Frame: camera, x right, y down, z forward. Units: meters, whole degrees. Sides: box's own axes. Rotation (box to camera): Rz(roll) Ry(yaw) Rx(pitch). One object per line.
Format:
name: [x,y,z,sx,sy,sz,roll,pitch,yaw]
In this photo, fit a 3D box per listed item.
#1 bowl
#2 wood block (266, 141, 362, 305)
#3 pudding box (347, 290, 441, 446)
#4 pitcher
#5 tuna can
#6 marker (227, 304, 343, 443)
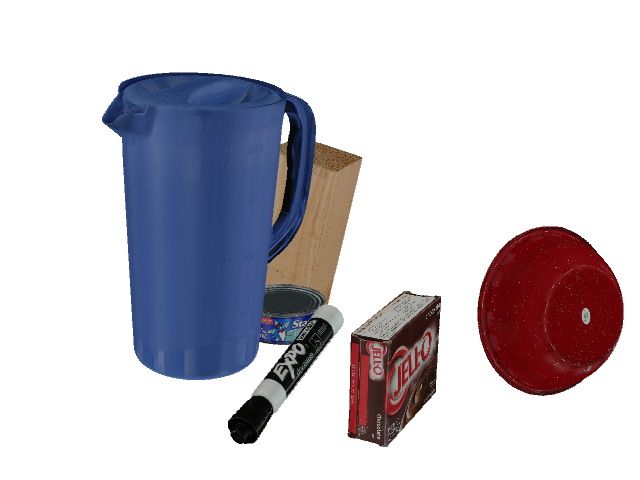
bowl: [0.227,0.068,0.990,0.161,0.162,0.055,0,1,-27]
wood block: [-0.025,-0.011,1.306,0.090,0.206,0.090,20,22,16]
pudding box: [0.060,0.100,0.859,0.039,0.090,0.113,10,20,23]
pitcher: [-0.091,-0.014,0.889,0.149,0.243,0.145,7,21,8]
tuna can: [-0.038,0.074,1.075,0.086,0.034,0.086,1,18,0]
marker: [-0.019,0.077,0.620,0.020,0.020,0.121,0,29,29]
